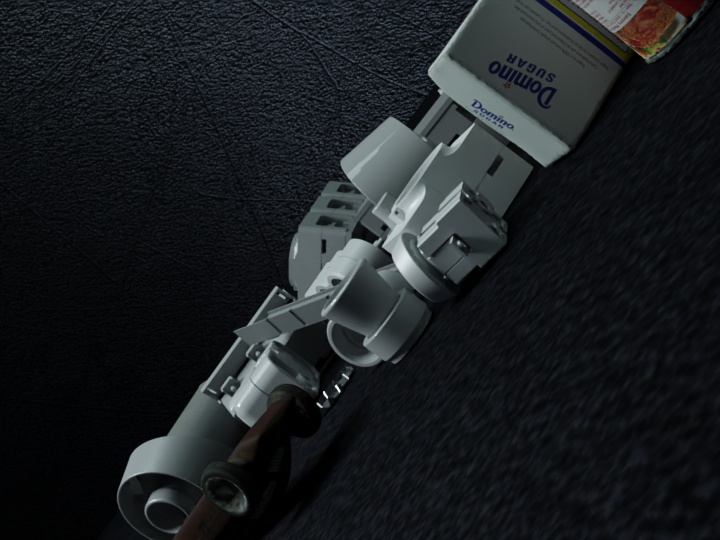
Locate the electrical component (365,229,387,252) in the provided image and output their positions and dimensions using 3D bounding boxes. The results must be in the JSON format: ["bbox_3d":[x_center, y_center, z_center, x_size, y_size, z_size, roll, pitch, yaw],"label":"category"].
[{"bbox_3d":[0.028,-0.044,1.114,0.035,0.035,0.061,-51,4,32],"label":"electrical component"}]

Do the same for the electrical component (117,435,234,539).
[{"bbox_3d":[-0.143,0.176,0.868,0.099,0.099,0.064,-50,12,36],"label":"electrical component"}]

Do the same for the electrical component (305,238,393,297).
[{"bbox_3d":[0.000,0.000,0.965,0.073,0.052,0.138,-56,5,-19],"label":"electrical component"}]

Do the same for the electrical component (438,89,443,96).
[{"bbox_3d":[0.130,-0.183,0.991,0.096,0.061,0.061,-48,1,-33],"label":"electrical component"}]

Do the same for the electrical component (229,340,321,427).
[{"bbox_3d":[-0.073,0.105,0.922,0.059,0.054,0.095,-54,5,5],"label":"electrical component"}]

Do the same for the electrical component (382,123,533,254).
[{"bbox_3d":[0.058,-0.043,0.685,0.089,0.056,0.050,-56,5,-18],"label":"electrical component"}]

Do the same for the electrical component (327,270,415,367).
[{"bbox_3d":[0.011,0.030,0.733,0.044,0.044,0.065,-50,2,42],"label":"electrical component"}]

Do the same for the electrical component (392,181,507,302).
[{"bbox_3d":[0.052,-0.015,0.620,0.055,0.048,0.066,-45,7,19],"label":"electrical component"}]

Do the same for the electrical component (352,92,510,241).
[{"bbox_3d":[0.081,-0.110,0.916,0.186,0.060,0.105,-51,6,32],"label":"electrical component"}]

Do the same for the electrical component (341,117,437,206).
[{"bbox_3d":[0.038,-0.066,0.809,0.064,0.099,0.099,-48,5,2],"label":"electrical component"}]

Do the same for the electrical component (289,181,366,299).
[{"bbox_3d":[-0.026,-0.027,1.121,0.150,0.062,0.089,-64,-22,-65],"label":"electrical component"}]

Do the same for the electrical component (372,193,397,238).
[{"bbox_3d":[0.038,-0.029,0.743,0.048,0.062,0.048,-54,5,7],"label":"electrical component"}]

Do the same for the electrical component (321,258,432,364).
[{"bbox_3d":[0.011,0.026,0.668,0.045,0.055,0.045,-53,5,7],"label":"electrical component"}]

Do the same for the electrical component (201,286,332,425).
[{"bbox_3d":[-0.081,0.088,1.020,0.121,0.079,0.063,-54,34,0],"label":"electrical component"}]
